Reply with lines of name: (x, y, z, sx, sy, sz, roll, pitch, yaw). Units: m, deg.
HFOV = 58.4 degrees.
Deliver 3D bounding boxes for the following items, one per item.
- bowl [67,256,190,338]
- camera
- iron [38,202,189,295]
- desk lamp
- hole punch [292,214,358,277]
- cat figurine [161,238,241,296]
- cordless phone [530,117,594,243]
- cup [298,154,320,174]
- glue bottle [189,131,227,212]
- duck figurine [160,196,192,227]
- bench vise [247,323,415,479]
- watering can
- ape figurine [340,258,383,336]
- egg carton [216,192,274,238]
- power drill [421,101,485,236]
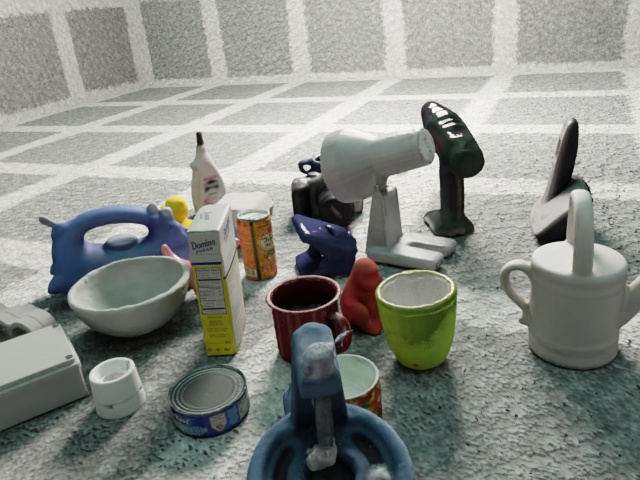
bowl: (-0.261, 0.089, 0.808, 0.167, 0.075, 0.167, -5, 24, 2)
camera: (0.013, -0.084, 1.103, 0.143, 0.101, 0.137, -5, 24, 2)
iron: (-0.316, 0.002, 0.936, 0.259, 0.141, 0.118, -15, 25, -19)
desk lamp: (0.110, -0.077, 0.922, 0.202, 0.214, 0.118, 9, 28, 31)
hole punch: (0.008, 0.003, 0.917, 0.101, 0.091, 0.108, -10, 24, -9)
cat figurine: (-0.183, 0.031, 0.866, 0.127, 0.118, 0.067, 2, 25, 18)
cordless phone: (0.397, -0.098, 0.936, 0.094, 0.185, 0.148, 0, 24, 14)
cup: (0.014, -0.131, 1.217, 0.117, 0.095, 0.091, -3, 24, 8)
glue bottle: (-0.243, -0.144, 1.211, 0.037, 0.173, 0.078, 16, 32, 41)
duck figurine: (-0.266, -0.040, 1.090, 0.104, 0.086, 0.078, 12, 30, 36)
bench vise: (-0.011, 0.144, 0.439, 0.122, 0.220, 0.206, -17, 26, -22)
watering can: (0.297, 0.037, 0.642, 0.173, 0.194, 0.101, -6, 24, 0)
ape figurine: (0.060, 0.068, 0.756, 0.078, 0.092, 0.075, -21, 27, -30)
egg carton: (-0.150, -0.043, 1.089, 0.107, 0.069, 0.150, -2, 24, 10)
power drill: (0.223, -0.124, 1.009, 0.075, 0.209, 0.229, -8, 24, -5)
